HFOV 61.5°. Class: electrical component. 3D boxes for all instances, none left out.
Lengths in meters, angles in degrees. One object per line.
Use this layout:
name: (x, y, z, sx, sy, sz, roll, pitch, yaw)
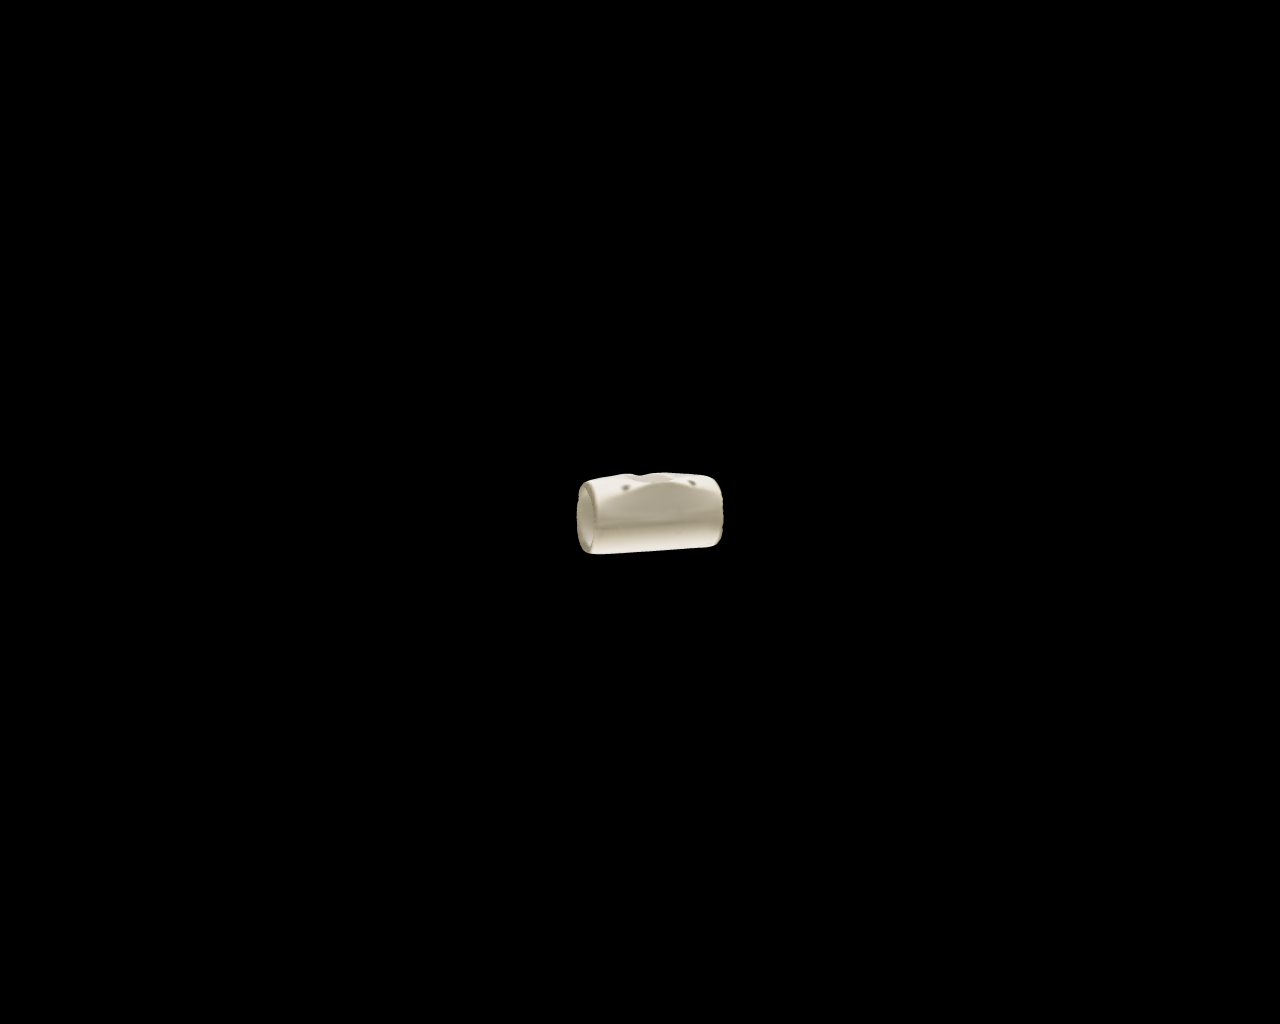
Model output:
electrical component: (0.001, -0.003, 0.650, 0.077, 0.043, 0.079, -3, 12, -16)
